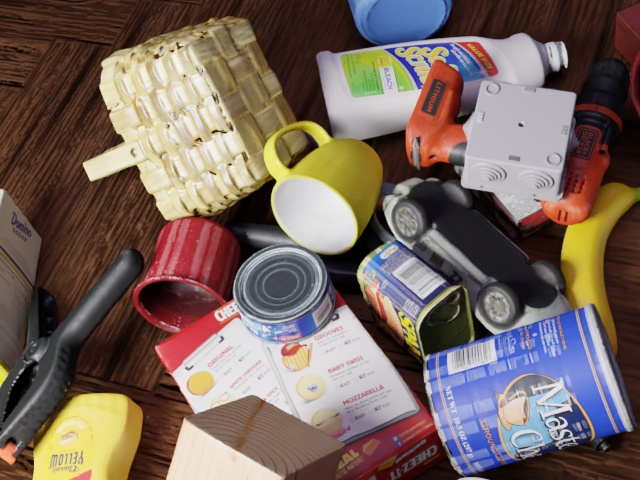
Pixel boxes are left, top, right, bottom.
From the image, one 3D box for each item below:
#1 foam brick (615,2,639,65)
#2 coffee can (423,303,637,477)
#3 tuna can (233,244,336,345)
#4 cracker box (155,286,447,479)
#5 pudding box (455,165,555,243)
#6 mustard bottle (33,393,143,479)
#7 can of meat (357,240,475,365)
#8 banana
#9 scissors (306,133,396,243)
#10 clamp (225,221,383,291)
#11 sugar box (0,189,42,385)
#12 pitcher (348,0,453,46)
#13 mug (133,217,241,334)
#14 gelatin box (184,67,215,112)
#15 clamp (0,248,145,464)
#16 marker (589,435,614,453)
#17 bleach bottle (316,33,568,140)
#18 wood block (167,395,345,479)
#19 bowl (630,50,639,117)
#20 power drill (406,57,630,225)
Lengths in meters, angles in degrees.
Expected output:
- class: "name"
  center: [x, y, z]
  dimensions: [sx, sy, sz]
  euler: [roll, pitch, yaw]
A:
- class: "foam brick"
  center: [0.341, -0.200, 1.081]
  dimensions: [0.051, 0.053, 0.078]
  euler: [-23, 53, -3]
- class: "coffee can"
  center: [0.166, 0.120, 0.847]
  dimensions: [0.140, 0.102, 0.103]
  euler: [-19, 52, 15]
- class: "tuna can"
  center: [-0.031, 0.046, 0.922]
  dimensions: [0.086, 0.034, 0.086]
  euler: [-7, 52, 9]
- class: "cracker box"
  center: [-0.019, 0.138, 0.916]
  dimensions: [0.164, 0.072, 0.214]
  euler: [-31, 53, -10]
- class: "pudding box"
  center: [0.196, -0.063, 1.028]
  dimensions: [0.090, 0.039, 0.113]
  euler: [-27, 56, -10]
- class: "mustard bottle"
  center: [-0.208, 0.228, 0.905]
  dimensions: [0.096, 0.058, 0.191]
  euler: [-10, 54, 17]
- class: "can of meat"
  center: [0.083, 0.058, 0.931]
  dimensions: [0.057, 0.102, 0.084]
  euler: [-38, 53, -15]
- class: "banana"
  center: [0.251, 0.016, 0.958]
  dimensions: [0.070, 0.037, 0.197]
  euler: [11, 58, 21]
- class: "scissors"
  center: [0.064, -0.059, 1.062]
  dimensions: [0.096, 0.016, 0.202]
  euler: [-13, 45, -19]
- class: "clamp"
  center: [-0.007, 0.001, 1.029]
  dimensions: [0.120, 0.039, 0.172]
  euler: [-36, 54, -16]
- class: "sugar box"
  center: [-0.320, 0.047, 1.041]
  dimensions: [0.048, 0.093, 0.176]
  euler: [-10, 53, 8]
- class: "pitcher"
  center: [0.084, -0.336, 1.206]
  dimensions: [0.149, 0.145, 0.243]
  euler: [-20, 56, 14]
- class: "mug"
  center: [-0.129, 0.036, 1.014]
  dimensions: [0.117, 0.093, 0.081]
  euler: [-24, 39, 37]
- class: "gelatin box"
  center: [-0.121, -0.161, 1.182]
  dimensions: [0.089, 0.030, 0.073]
  euler: [11, 57, 20]
- class: "clamp"
  center: [-0.238, 0.100, 0.962]
  dimensions: [0.165, 0.036, 0.210]
  euler: [-26, 35, 35]
- class: "marker"
  center: [0.206, 0.129, 0.899]
  dimensions: [0.020, 0.020, 0.121]
  euler: [-28, 53, -7]
- class: "bleach bottle"
  center: [0.128, -0.172, 1.109]
  dimensions: [0.251, 0.068, 0.102]
  euler: [-12, 54, 2]
- class: "wood block"
  center: [-0.067, 0.231, 0.779]
  dimensions: [0.090, 0.090, 0.206]
  euler: [24, 106, 27]
- class: "bowl"
  center: [0.368, -0.127, 1.009]
  dimensions: [0.162, 0.055, 0.162]
  euler: [-1, 63, 1]
- class: "power drill"
  center: [0.186, -0.113, 1.002]
  dimensions: [0.188, 0.057, 0.184]
  euler: [15, 61, 18]
